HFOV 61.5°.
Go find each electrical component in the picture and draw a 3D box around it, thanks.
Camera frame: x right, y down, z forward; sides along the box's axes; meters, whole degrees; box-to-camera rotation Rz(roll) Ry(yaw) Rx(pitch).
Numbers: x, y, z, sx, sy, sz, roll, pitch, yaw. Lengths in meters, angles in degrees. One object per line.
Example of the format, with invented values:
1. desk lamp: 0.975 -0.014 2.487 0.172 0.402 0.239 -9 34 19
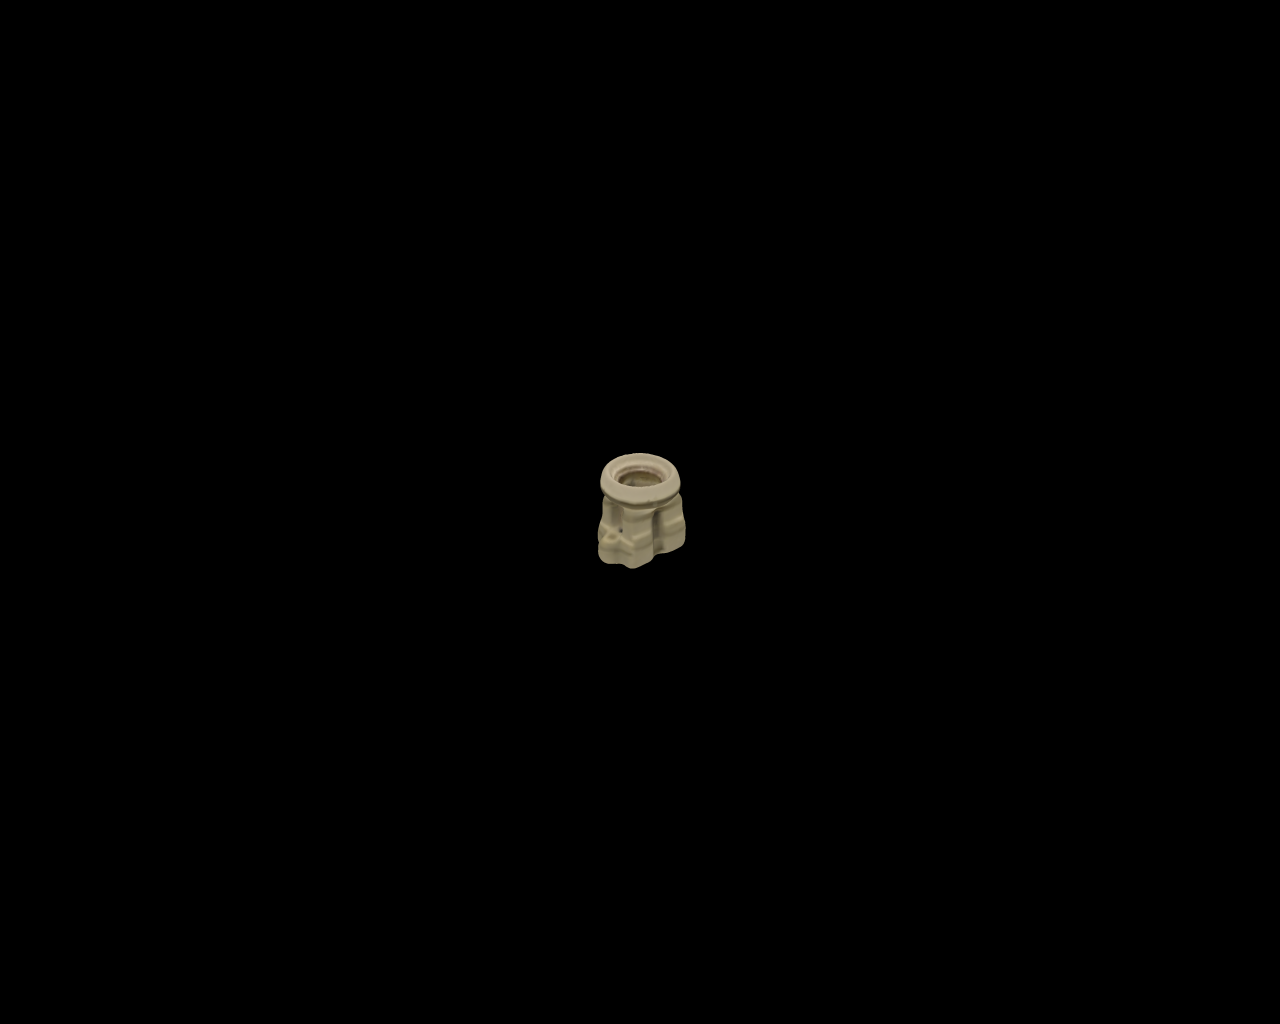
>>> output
1. electrical component: 0.001 -0.003 0.650 0.066 0.055 0.048 -24 41 -31
